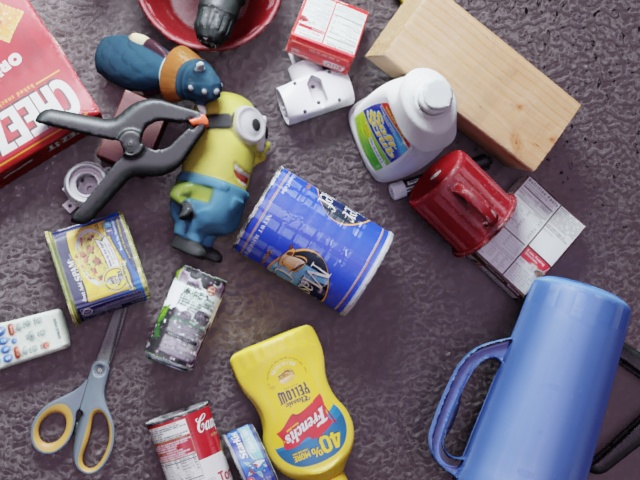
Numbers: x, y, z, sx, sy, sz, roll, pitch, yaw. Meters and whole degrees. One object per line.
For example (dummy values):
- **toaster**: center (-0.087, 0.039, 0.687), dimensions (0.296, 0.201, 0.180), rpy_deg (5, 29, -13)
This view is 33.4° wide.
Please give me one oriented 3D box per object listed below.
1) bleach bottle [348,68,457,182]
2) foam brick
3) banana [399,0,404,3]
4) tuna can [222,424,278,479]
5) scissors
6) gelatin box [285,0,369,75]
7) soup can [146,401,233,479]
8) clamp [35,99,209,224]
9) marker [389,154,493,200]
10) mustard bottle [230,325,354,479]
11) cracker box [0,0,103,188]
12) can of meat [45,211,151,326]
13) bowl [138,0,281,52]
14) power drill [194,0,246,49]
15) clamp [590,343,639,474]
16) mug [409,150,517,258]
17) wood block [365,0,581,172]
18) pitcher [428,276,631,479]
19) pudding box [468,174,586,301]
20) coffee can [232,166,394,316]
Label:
- **bleach bottle**: center (0.087, -0.125, 1.073), dimensions (0.068, 0.251, 0.102), rpy_deg (-20, 87, -8)
- **foam brick**: center (-0.198, -0.112, 1.142), dimensions (0.053, 0.051, 0.078), rpy_deg (23, 82, -5)
- **banana**: center (0.099, -0.262, 1.197), dimensions (0.069, 0.037, 0.198), rpy_deg (-23, 87, -9)
- **tuna can**: center (-0.069, 0.234, 1.102), dimensions (0.033, 0.086, 0.086), rpy_deg (-23, 87, -10)
- **scissors**: center (-0.252, 0.145, 1.127), dimensions (0.096, 0.016, 0.202), rpy_deg (2, 80, -3)
- **gelatin box**: center (0.008, -0.227, 1.168), dimensions (0.073, 0.030, 0.089), rpy_deg (20, 49, -4)
- **soup can**: center (-0.133, 0.226, 1.105), dimensions (0.068, 0.068, 0.102), rpy_deg (-18, 87, -8)
- **clamp**: center (-0.201, -0.104, 1.086), dimensions (0.171, 0.039, 0.120), rpy_deg (-28, 100, -7)
- **marker**: center (0.136, -0.071, 1.191), dimensions (0.121, 0.020, 0.020), rpy_deg (-19, 86, -8)
- **mustard bottle**: center (-0.018, 0.193, 1.127), dimensions (0.096, 0.058, 0.191), rpy_deg (-22, 87, -10)
- **cracker box**: center (-0.354, -0.175, 1.121), dimensions (0.164, 0.072, 0.214), rpy_deg (-33, 89, -8)
- **can of meat**: center (-0.231, 0.028, 1.117), dimensions (0.084, 0.057, 0.102), rpy_deg (-19, 78, -10)
- **bowl**: center (-0.121, -0.277, 1.165), dimensions (0.162, 0.055, 0.162), rpy_deg (1, 84, -6)
- **power drill**: center (-0.154, -0.307, 1.108), dimensions (0.187, 0.057, 0.184), rpy_deg (18, 78, -7)
- **clamp**: center (0.382, 0.162, 1.185), dimensions (0.210, 0.036, 0.164), rpy_deg (-8, 83, -6)
- **mug**: center (0.152, -0.040, 1.132), dimensions (0.081, 0.117, 0.093), rpy_deg (43, 90, -14)
- **wood block**: center (0.162, -0.171, 1.144), dimensions (0.206, 0.091, 0.090), rpy_deg (36, 90, -13)
- **pitcher**: center (0.228, 0.162, 1.116), dimensions (0.149, 0.145, 0.243), rpy_deg (27, 80, -44)
- **pudding box**: center (0.225, -0.003, 1.184), dimensions (0.090, 0.039, 0.113), rpy_deg (42, 80, -1)
- **coffee can**: center (-0.007, 0.001, 1.125), dimensions (0.140, 0.103, 0.103), rpy_deg (31, 82, -2)
